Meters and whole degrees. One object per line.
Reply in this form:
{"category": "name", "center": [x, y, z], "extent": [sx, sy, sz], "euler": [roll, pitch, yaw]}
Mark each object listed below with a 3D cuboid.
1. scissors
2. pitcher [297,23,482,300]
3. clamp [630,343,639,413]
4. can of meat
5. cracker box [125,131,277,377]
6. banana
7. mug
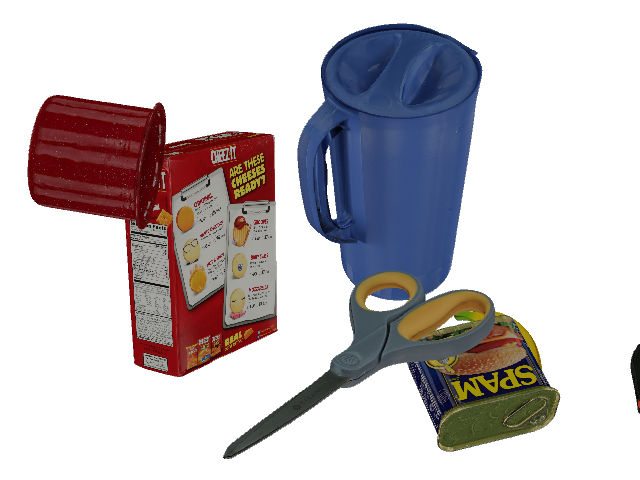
{"category": "scissors", "center": [0.011, 0.062, 0.613], "extent": [0.201, 0.016, 0.096], "euler": [-19, 33, -28]}
{"category": "pitcher", "center": [0.062, -0.057, 0.957], "extent": [0.149, 0.243, 0.145], "euler": [2, 45, 4]}
{"category": "clamp", "center": [0.324, 0.092, 0.954], "extent": [0.171, 0.039, 0.120], "euler": [-32, 36, -25]}
{"category": "can of meat", "center": [0.129, 0.114, 0.868], "extent": [0.102, 0.057, 0.084], "euler": [-11, 47, -12]}
{"category": "cracker box", "center": [-0.117, 0.008, 1.062], "extent": [0.072, 0.214, 0.163], "euler": [8, 16, 33]}
{"category": "banana", "center": [0.197, 0.130, 1.115], "extent": [0.069, 0.037, 0.198], "euler": [-23, 32, 6]}
{"category": "mug", "center": [-0.160, -0.063, 0.783], "extent": [0.081, 0.093, 0.117], "euler": [9, 18, 0]}
